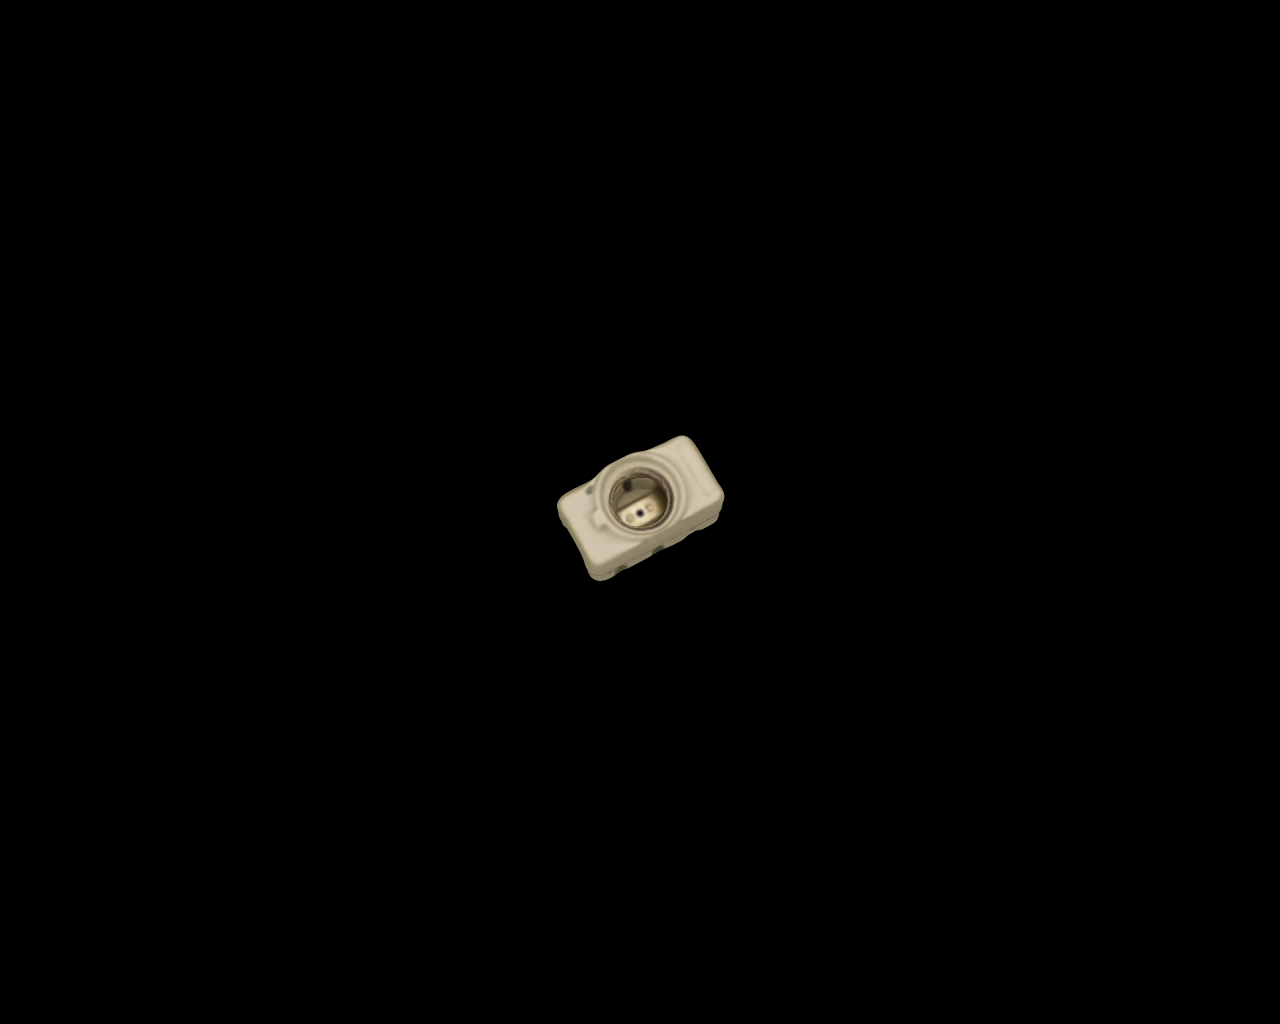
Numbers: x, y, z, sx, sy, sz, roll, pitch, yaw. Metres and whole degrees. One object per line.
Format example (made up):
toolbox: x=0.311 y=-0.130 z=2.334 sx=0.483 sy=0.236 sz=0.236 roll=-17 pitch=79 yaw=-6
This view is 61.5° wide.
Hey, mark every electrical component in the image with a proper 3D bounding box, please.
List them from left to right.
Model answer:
electrical component: x=0.001 y=-0.003 z=0.650 sx=0.089 sy=0.050 sz=0.055 roll=-27 pitch=-14 yaw=-7
